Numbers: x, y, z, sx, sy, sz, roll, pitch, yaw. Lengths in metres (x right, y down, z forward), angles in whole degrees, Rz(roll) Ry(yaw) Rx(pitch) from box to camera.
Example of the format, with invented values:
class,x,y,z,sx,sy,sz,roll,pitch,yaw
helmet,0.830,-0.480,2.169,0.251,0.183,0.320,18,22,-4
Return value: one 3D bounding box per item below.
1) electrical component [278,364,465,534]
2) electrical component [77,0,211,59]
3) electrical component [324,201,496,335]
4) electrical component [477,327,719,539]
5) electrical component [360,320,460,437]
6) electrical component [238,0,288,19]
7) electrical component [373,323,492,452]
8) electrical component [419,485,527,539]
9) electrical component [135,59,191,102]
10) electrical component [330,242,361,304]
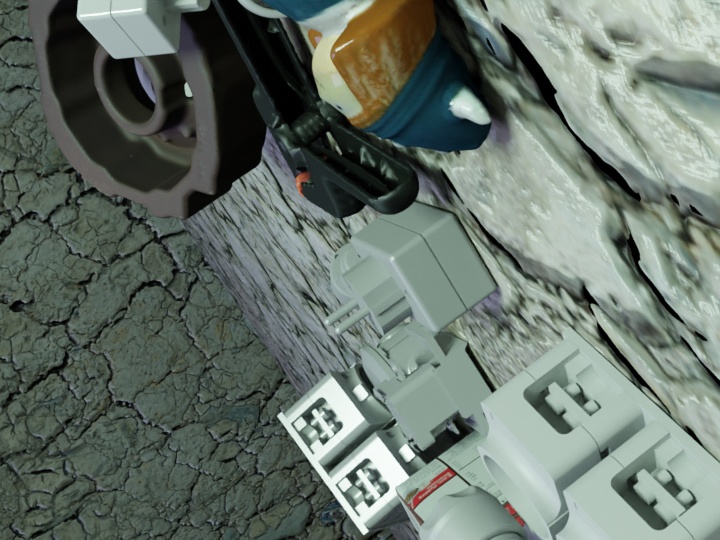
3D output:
class,x,y,z,sx,sy,sz,roll,pitch,yaw
electrical component,0.028,0.135,0.837,0.105,0.060,0.186,51,-167,20
electrical component,-0.103,-0.155,0.572,0.047,0.077,0.065,53,-144,-70
electrical component,0.016,0.007,0.543,0.047,0.077,0.066,57,170,-18
electrical component,0.121,0.127,0.497,0.105,0.060,0.186,47,168,40
electrical component,0.040,0.075,0.750,0.080,0.051,0.080,52,171,12
electrical component,-0.038,-0.126,0.452,0.040,0.040,0.046,57,177,-18
electrical component,0.047,0.078,0.687,0.081,0.064,0.042,56,172,-14
electrical component,0.059,0.132,0.492,0.062,0.043,0.043,43,166,45
electrical component,-0.124,-0.134,0.764,0.108,0.060,0.108,34,143,31
electrical component,0.000,0.000,0.714,0.040,0.040,0.078,53,171,11
